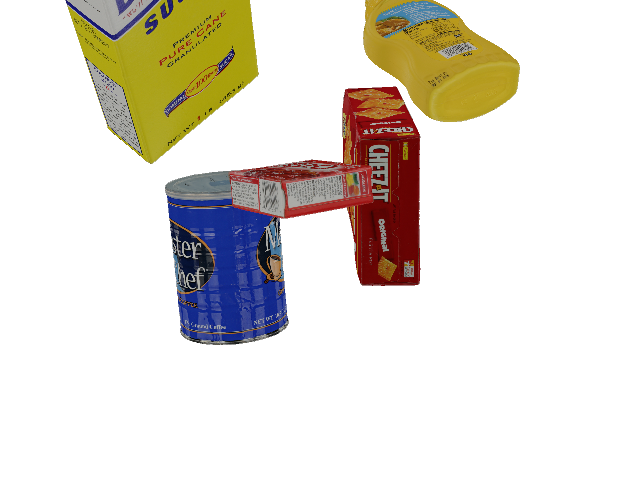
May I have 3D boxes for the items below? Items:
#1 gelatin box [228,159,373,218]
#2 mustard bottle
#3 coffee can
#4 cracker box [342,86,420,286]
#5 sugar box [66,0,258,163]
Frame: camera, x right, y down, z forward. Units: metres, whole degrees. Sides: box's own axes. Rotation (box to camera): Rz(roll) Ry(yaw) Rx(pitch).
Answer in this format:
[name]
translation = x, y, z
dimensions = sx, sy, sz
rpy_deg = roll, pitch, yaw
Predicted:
[gelatin box]
translation = -0.015, -0.039, 0.770
dimensions = 0.073, 0.030, 0.089
rpy_deg = -11, 12, -28
[mustard bottle]
translation = 0.095, -0.183, 0.998
dimensions = 0.096, 0.058, 0.192
rpy_deg = -21, 45, -18
[coffee can]
translation = -0.085, 0.013, 0.985
dimensions = 0.103, 0.140, 0.103
rpy_deg = -4, 14, 1
[cracker box]
translation = 0.065, -0.066, 1.175
dimensions = 0.072, 0.164, 0.213
rpy_deg = -3, 21, -1
[sugar box]
translation = -0.083, -0.125, 0.563
dimensions = 0.048, 0.093, 0.176
rpy_deg = 40, -20, 18
